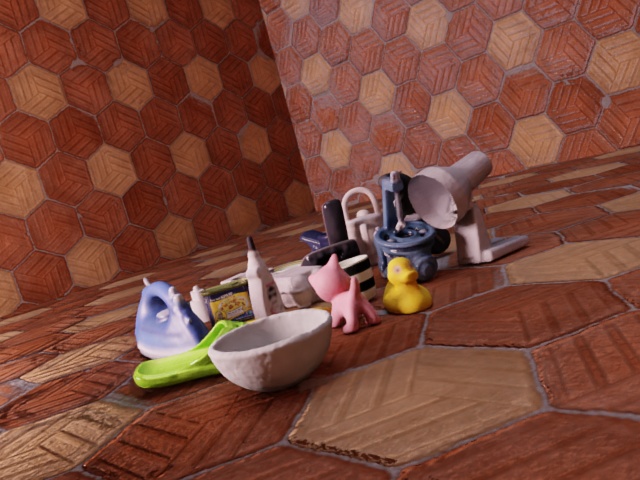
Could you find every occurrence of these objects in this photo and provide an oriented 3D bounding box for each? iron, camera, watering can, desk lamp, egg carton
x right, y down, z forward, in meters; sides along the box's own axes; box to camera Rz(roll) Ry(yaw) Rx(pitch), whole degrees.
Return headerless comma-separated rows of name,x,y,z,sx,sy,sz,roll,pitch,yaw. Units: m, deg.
iron,-0.275,0.139,1.064,0.119,0.141,0.257,-19,8,-32
camera,0.228,-0.007,1.333,0.143,0.101,0.136,-17,7,-17
watering can,0.111,-0.038,1.449,0.101,0.194,0.172,-17,7,-14
desk lamp,0.291,-0.061,1.138,0.204,0.213,0.117,-19,8,-30
egg carton,-0.045,0.098,1.201,0.107,0.069,0.150,-20,8,-36

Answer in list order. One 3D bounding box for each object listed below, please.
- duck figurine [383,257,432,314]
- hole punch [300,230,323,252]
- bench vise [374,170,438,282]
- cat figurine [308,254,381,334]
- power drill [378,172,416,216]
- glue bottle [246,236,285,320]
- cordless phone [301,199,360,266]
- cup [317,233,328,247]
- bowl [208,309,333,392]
duck figurine,0.136,0.070,0.944,0.078,0.086,0.104,-17,7,-17
hole punch,0.005,0.009,1.760,0.100,0.091,0.109,-12,7,27
bench vise,0.143,-0.026,1.157,0.122,0.220,0.206,-19,8,-33
cat figurine,0.034,0.082,0.934,0.067,0.118,0.127,-18,7,-25
power drill,0.220,-0.080,1.496,0.075,0.208,0.230,-12,7,24
glue bottle,-0.111,0.077,1.074,0.037,0.173,0.078,-13,7,19
cordless phone,0.012,0.005,1.352,0.148,0.185,0.094,-18,7,-27
cup,0.060,0.019,1.528,0.117,0.095,0.092,-14,7,13
bowl,-0.056,0.151,0.747,0.167,0.075,0.167,-15,6,2
